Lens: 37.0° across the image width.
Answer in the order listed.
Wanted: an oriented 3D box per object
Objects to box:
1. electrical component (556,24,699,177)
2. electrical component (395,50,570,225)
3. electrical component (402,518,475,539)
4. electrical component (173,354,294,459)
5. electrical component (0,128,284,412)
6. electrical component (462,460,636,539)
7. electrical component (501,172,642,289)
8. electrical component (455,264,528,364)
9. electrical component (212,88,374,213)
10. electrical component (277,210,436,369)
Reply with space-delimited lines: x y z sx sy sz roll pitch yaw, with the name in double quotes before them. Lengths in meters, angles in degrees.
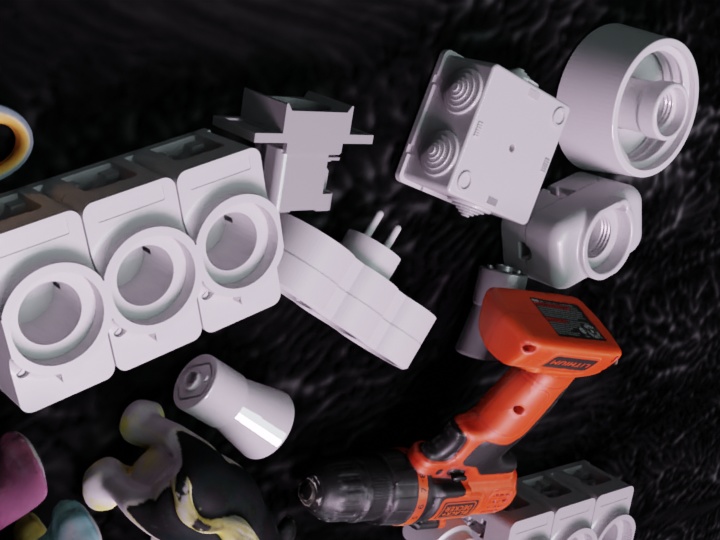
"electrical component" 0.198 -0.118 0.768 0.108 0.060 0.108 -17 117 -36
"electrical component" 0.081 -0.082 0.689 0.100 0.048 0.099 18 94 -44
"electrical component" 0.064 0.198 0.769 0.040 0.078 0.040 -23 134 -26
"electrical component" -0.075 0.077 0.622 0.065 0.044 0.044 39 80 -38
"electrical component" -0.118 -0.003 0.538 0.150 0.062 0.089 -24 121 -32
"electrical component" 0.147 0.216 0.855 0.150 0.062 0.089 -5 109 -40
"electrical component" 0.155 -0.028 0.767 0.095 0.059 0.053 -26 122 -32
"electrical component" 0.094 0.029 0.750 0.044 0.044 0.065 6 98 -42
"electrical component" -0.038 -0.065 0.597 0.081 0.042 0.063 -5 113 -39
"electrical component" 0.000 0.000 0.648 0.138 0.052 0.073 37 81 -43
